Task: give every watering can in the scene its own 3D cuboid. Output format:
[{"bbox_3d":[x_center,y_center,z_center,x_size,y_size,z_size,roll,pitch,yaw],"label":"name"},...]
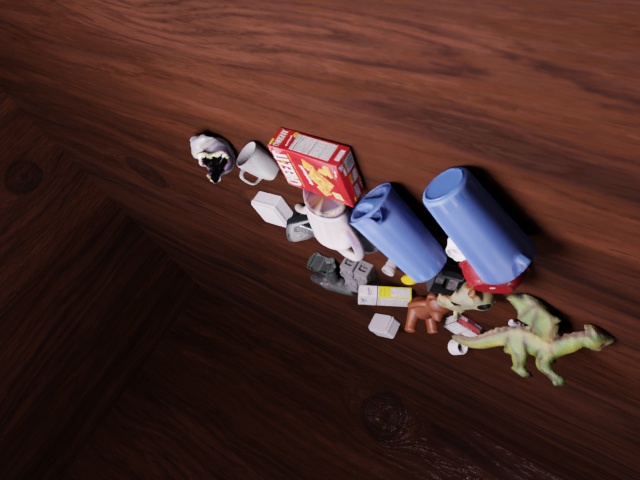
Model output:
[{"bbox_3d":[0.004,-0.073,1.451,0.353,0.105,0.219,41,158,41],"label":"watering can"}]

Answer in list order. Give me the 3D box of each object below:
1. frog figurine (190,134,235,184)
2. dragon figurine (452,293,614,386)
[{"bbox_3d":[-0.326,-0.270,1.564,0.135,0.122,0.163,39,-163,-40],"label":"frog figurine"},{"bbox_3d":[0.543,0.238,1.366,0.411,0.124,0.238,11,122,32],"label":"dragon figurine"}]
